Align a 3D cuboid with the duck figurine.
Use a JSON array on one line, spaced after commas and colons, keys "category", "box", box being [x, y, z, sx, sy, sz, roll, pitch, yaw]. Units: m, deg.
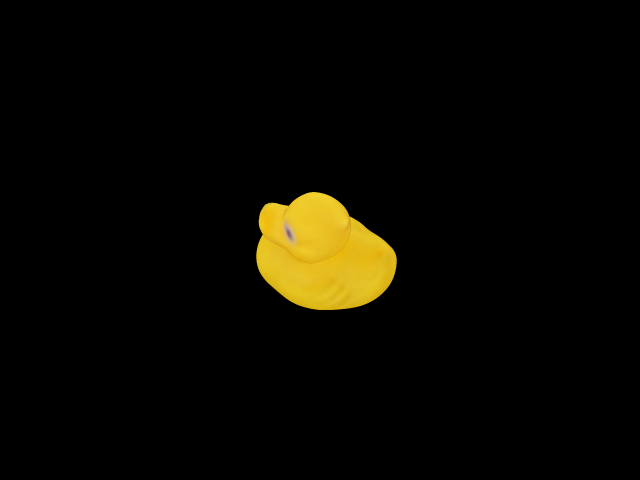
[{"category": "duck figurine", "box": [0.004, 0.001, 0.400, 0.104, 0.086, 0.077, 14, 64, 7]}]
